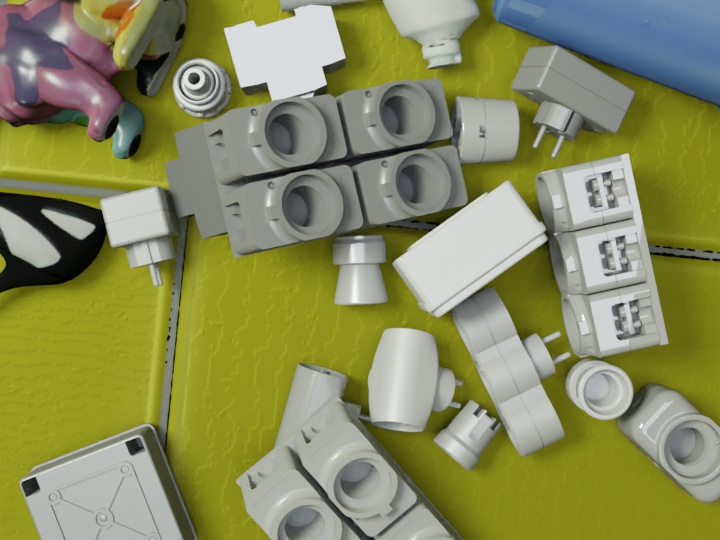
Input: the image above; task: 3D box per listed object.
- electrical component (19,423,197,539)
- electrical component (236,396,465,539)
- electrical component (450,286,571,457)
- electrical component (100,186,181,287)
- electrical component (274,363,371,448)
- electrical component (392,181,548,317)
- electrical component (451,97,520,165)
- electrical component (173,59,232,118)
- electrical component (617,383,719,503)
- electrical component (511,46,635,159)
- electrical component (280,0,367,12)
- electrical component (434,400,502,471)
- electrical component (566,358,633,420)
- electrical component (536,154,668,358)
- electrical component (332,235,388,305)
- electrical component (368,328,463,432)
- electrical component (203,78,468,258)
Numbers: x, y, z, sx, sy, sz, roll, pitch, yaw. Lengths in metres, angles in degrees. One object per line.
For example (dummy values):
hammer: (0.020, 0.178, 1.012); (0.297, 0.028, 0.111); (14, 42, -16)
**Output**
electrical component: (-0.203, 0.196, 0.876); (0.109, 0.056, 0.108); (-21, 92, -1)
electrical component: (0.004, 0.208, 0.854); (0.105, 0.060, 0.186); (-40, 108, 0)
electrical component: (0.136, 0.076, 0.883); (0.074, 0.052, 0.138); (-26, 92, -1)
electrical component: (-0.171, -0.024, 0.867); (0.047, 0.066, 0.076); (-14, 91, -1)
electrical component: (-0.023, 0.124, 0.885); (0.079, 0.043, 0.077); (16, 91, -2)
electrical component: (0.084, -0.015, 0.853); (0.109, 0.108, 0.056); (-35, 89, 0)
electrical component: (0.102, -0.114, 0.878); (0.047, 0.055, 0.055); (0, 91, -5)
electrical component: (-0.130, -0.149, 0.868); (0.048, 0.062, 0.048); (0, 91, -1)
electrical component: (0.265, 0.142, 0.884); (0.095, 0.059, 0.053); (43, 90, -2)
electrical component: (0.165, -0.129, 0.871); (0.083, 0.047, 0.075); (25, 91, -21)
electrical component: (-0.026, -0.237, 0.878); (0.081, 0.043, 0.043); (-7, 91, -1)
electrical component: (0.090, 0.136, 0.891); (0.040, 0.040, 0.046); (40, 84, -2)
electrical component: (0.195, 0.097, 0.884); (0.045, 0.055, 0.045); (0, 91, -1)
electrical component: (0.189, -0.011, 0.864); (0.062, 0.089, 0.150); (-12, 91, -1)
electrical component: (0.000, 0.000, 0.883); (0.045, 0.045, 0.055); (-2, 91, -1)
electrical component: (0.051, 0.094, 0.884); (0.079, 0.044, 0.077); (17, 71, -26)
electrical component: (-0.014, -0.082, 0.835); (0.186, 0.060, 0.105); (-14, 92, -27)
